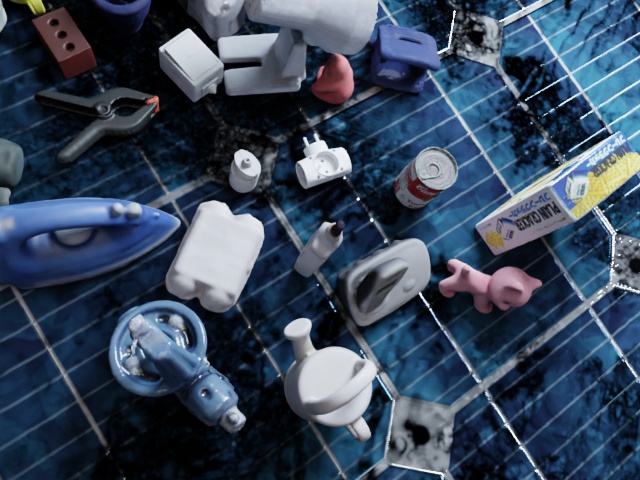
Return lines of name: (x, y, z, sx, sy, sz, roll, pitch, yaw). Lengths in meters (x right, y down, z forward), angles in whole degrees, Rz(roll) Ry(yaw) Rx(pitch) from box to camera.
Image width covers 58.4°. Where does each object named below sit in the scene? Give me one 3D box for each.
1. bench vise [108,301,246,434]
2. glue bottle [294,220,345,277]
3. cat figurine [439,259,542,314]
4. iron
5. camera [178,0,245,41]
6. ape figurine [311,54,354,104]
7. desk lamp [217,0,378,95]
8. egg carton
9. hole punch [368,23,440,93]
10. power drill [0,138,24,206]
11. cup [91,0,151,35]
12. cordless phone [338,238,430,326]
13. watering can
bench vise: (-0.165, 0.146, 0.700, 0.207, 0.219, 0.121, 27, 72, -5)
glue bottle: (0.007, 0.003, 0.801, 0.037, 0.173, 0.078, 35, 71, -2)
cat figurine: (0.264, 0.067, 0.874, 0.128, 0.117, 0.067, 22, 72, -7)
iron: (-0.314, -0.018, 0.748, 0.259, 0.141, 0.118, -12, 79, -16)
camera: (-0.156, -0.418, 0.907, 0.137, 0.100, 0.143, -38, 87, -19)
ape figurine: (0.024, -0.264, 0.915, 0.078, 0.092, 0.076, -35, 86, -18)
desk lamp: (-0.039, -0.309, 0.847, 0.203, 0.213, 0.118, -10, 79, -15)
egg carton: (-0.146, 0.023, 0.815, 0.107, 0.069, 0.150, 22, 72, -7)
hole punch: (0.140, -0.314, 0.955, 0.109, 0.091, 0.101, 9, 74, -11)
power drill: (-0.474, -0.087, 0.692, 0.230, 0.208, 0.075, 4, 75, -12)
cup: (-0.288, -0.364, 0.865, 0.091, 0.095, 0.118, 46, 71, 1)
cordless phone: (0.108, 0.048, 0.807, 0.148, 0.185, 0.094, -32, 85, -18)
watering can: (0.011, 0.186, 0.745, 0.173, 0.194, 0.101, 35, 71, -2)
